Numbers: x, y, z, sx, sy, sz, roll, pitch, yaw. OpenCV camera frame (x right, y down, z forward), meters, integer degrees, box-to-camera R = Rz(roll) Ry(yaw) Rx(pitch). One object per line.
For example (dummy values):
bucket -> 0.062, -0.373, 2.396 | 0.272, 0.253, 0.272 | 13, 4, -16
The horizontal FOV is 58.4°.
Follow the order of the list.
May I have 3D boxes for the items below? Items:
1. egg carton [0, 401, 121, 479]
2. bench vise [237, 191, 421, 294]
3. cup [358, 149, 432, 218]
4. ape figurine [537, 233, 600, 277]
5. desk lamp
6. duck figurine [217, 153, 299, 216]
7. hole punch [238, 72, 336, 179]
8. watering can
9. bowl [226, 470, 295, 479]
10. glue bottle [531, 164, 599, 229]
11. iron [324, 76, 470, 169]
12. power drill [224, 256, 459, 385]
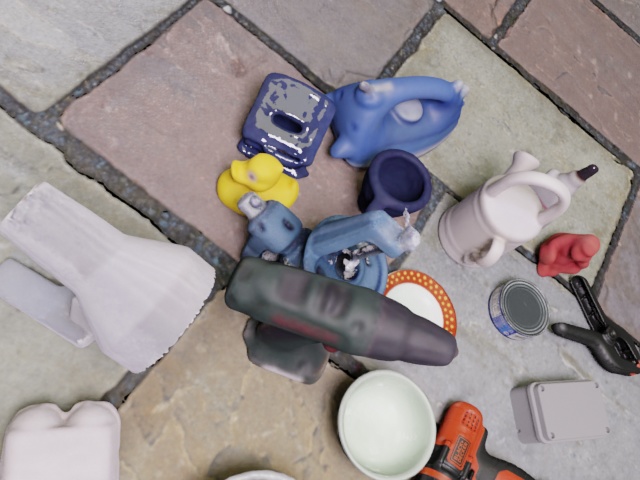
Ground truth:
egg carton -> -0.245, 0.230, 0.539 | 0.107, 0.069, 0.150 | 2, 69, -21
bench vise -> 0.004, 0.013, 0.642 | 0.208, 0.219, 0.121 | 18, 63, -14
cup -> 0.084, -0.055, 0.775 | 0.092, 0.094, 0.118 | 42, 60, -1
ape figurine -> 0.381, 0.018, 0.867 | 0.078, 0.092, 0.076 | 31, 61, -7
desk lamp -> -0.216, 0.038, 0.546 | 0.203, 0.213, 0.118 | 33, 61, -6
duck figurine -> -0.072, -0.076, 0.725 | 0.105, 0.086, 0.077 | 7, 67, -19
hole punch -> -0.043, -0.151, 0.764 | 0.109, 0.091, 0.101 | 24, 62, -12
watering can -> 0.254, -0.045, 0.783 | 0.101, 0.193, 0.173 | 9, 66, -18
bowl -> -0.071, 0.320, 0.570 | 0.168, 0.074, 0.167 | 8, 66, -19
glue bottle -> 0.338, -0.068, 0.838 | 0.037, 0.173, 0.078 | -39, 87, -30
iron -> 0.129, -0.192, 0.822 | 0.259, 0.141, 0.118 | -13, 74, -26
power drill -> 0.002, 0.096, 0.614 | 0.230, 0.208, 0.075 | 23, 62, -12
